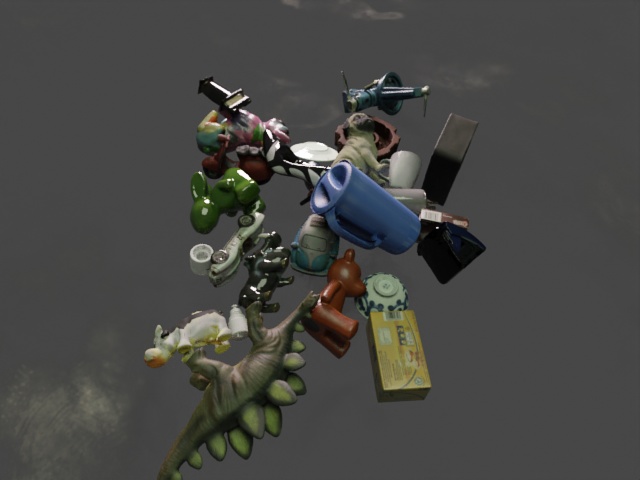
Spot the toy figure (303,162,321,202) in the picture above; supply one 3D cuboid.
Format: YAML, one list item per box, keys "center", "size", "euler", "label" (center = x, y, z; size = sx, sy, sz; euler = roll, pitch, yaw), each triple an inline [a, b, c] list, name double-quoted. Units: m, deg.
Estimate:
- center: [-0.004, -0.125, 1.337]
  size: [0.064, 0.057, 0.154]
  euler: [-10, 59, -7]
  label: "toy figure"

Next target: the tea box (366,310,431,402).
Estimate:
- center: [0.153, 0.229, 1.070]
  size: [0.098, 0.068, 0.170]
  euler: [0, 53, -6]
  label: "tea box"

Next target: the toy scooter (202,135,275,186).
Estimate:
- center: [-0.200, -0.201, 1.323]
  size: [0.184, 0.135, 0.075]
  euler: [4, 50, -5]
  label: "toy scooter"

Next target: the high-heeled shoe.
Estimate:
- center: [-0.039, -0.196, 1.279]
  size: [0.249, 0.145, 0.086]
  euler: [60, 25, 12]
  label: "high-heeled shoe"

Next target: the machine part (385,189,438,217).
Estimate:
- center: [0.169, -0.088, 1.314]
  size: [0.243, 0.079, 0.079]
  euler: [2, 52, -7]
  label: "machine part"

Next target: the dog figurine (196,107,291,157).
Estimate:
- center: [-0.185, -0.262, 1.393]
  size: [0.219, 0.108, 0.191]
  euler: [26, 53, 10]
  label: "dog figurine"

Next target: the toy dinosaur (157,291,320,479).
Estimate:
- center: [-0.151, 0.274, 0.961]
  size: [0.199, 0.105, 0.471]
  euler: [38, 73, 24]
  label: "toy dinosaur"

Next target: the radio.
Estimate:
- center: [0.309, -0.191, 1.302]
  size: [0.073, 0.229, 0.131]
  euler: [25, 71, 10]
  label: "radio"

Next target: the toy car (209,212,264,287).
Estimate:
- center: [-0.183, 0.019, 1.190]
  size: [0.056, 0.073, 0.202]
  euler: [22, 53, 11]
  label: "toy car"

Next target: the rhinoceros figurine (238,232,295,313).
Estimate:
- center: [-0.116, 0.069, 1.160]
  size: [0.112, 0.073, 0.190]
  euler: [4, 57, 23]
  label: "rhinoceros figurine"

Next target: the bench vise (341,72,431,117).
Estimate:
- center: [0.188, -0.406, 1.506]
  size: [0.241, 0.128, 0.223]
  euler: [9, 16, 39]
  label: "bench vise"

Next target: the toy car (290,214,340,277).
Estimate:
- center: [-0.002, -0.004, 1.213]
  size: [0.109, 0.102, 0.162]
  euler: [15, 54, 4]
  label: "toy car"

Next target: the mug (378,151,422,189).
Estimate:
- center: [0.202, -0.166, 1.379]
  size: [0.110, 0.080, 0.107]
  euler: [15, 60, -1]
  label: "mug"

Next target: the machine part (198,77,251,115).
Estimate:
- center: [-0.249, -0.370, 1.376]
  size: [0.139, 0.039, 0.084]
  euler: [32, 59, 16]
  label: "machine part"

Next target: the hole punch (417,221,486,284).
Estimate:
- center: [0.297, 0.021, 1.215]
  size: [0.092, 0.142, 0.116]
  euler: [-26, 73, -22]
  label: "hole punch"

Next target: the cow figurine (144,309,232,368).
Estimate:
- center: [-0.265, 0.187, 1.054]
  size: [0.167, 0.068, 0.098]
  euler: [-13, 50, -20]
  label: "cow figurine"

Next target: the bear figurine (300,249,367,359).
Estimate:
- center: [0.048, 0.124, 1.114]
  size: [0.132, 0.120, 0.196]
  euler: [33, 50, 13]
  label: "bear figurine"

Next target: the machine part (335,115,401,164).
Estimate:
- center: [0.128, -0.267, 1.464]
  size: [0.179, 0.056, 0.179]
  euler: [3, 51, -4]
  label: "machine part"

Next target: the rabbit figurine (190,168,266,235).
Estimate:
- center: [-0.237, -0.093, 1.249]
  size: [0.170, 0.121, 0.159]
  euler: [-39, 71, -14]
  label: "rabbit figurine"

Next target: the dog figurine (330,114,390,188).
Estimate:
- center: [0.071, -0.217, 1.341]
  size: [0.172, 0.121, 0.190]
  euler: [-12, 65, -18]
  label: "dog figurine"
